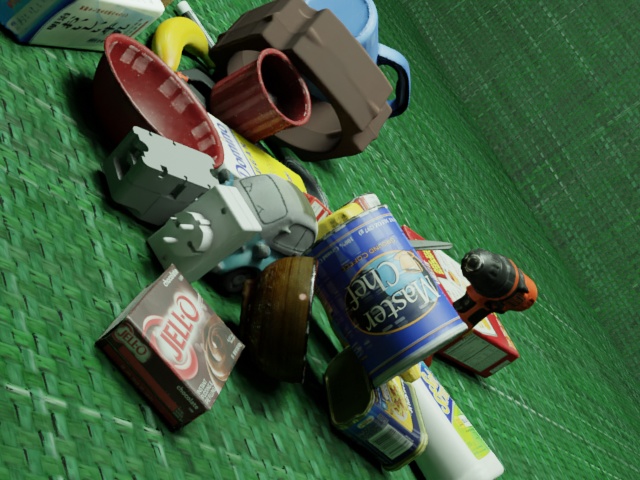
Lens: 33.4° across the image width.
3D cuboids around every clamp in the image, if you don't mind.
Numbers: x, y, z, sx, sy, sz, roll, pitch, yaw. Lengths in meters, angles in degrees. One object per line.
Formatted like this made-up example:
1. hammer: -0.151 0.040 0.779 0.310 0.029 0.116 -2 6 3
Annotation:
1. clamp: -0.119 -0.158 1.250 0.171 0.039 0.120 37 22 -43

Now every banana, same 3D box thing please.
1. banana: -0.166 -0.235 1.280 0.069 0.037 0.197 51 17 -3

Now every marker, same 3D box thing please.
1. marker: -0.151 -0.262 1.406 0.121 0.020 0.020 55 17 7

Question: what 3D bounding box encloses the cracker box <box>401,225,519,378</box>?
1. cracker box: 0.174 0.091 1.490 0.213 0.072 0.164 30 27 -51

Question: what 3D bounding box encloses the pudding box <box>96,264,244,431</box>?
1. pudding box: -0.109 0.078 0.802 0.090 0.039 0.113 51 17 -9

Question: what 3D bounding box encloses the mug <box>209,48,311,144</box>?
1. mug: -0.062 -0.153 1.206 0.117 0.082 0.093 20 54 -50

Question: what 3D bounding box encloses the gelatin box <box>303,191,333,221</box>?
1. gelatin box: -0.008 0.001 1.168 0.089 0.073 0.030 41 -5 -34

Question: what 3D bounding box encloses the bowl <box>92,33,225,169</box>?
1. bowl: -0.164 -0.118 1.017 0.162 0.055 0.162 47 18 -20

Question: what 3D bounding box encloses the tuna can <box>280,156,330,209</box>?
1. tuna can: -0.028 -0.059 1.308 0.086 0.034 0.086 47 18 -20

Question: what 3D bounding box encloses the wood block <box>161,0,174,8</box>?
1. wood block: -0.243 -0.320 1.150 0.205 0.091 0.090 21 36 -60

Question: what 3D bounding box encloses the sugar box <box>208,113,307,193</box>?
1. sugar box: -0.074 -0.064 1.173 0.176 0.048 0.093 35 25 -49

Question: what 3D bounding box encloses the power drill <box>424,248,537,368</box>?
1. power drill: 0.153 0.085 1.240 0.184 0.188 0.057 29 31 -58

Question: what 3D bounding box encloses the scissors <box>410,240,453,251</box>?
1. scissors: 0.084 0.020 1.333 0.201 0.016 0.096 14 49 -20

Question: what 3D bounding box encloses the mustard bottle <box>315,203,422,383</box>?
1. mustard bottle: 0.047 0.064 1.102 0.191 0.096 0.058 58 30 0

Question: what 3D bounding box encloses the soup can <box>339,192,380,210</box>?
1. soup can: 0.071 -0.003 1.402 0.102 0.069 0.068 58 17 18

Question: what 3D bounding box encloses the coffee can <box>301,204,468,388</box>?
1. coffee can: 0.058 0.052 1.001 0.140 0.103 0.102 57 17 10

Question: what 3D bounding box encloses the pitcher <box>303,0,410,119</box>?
1. pitcher: 0.031 -0.233 1.446 0.145 0.149 0.243 46 -17 19

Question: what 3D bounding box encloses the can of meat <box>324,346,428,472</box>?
1. can of meat: 0.052 0.162 1.043 0.083 0.057 0.102 42 21 -30

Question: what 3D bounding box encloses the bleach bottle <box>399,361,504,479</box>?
1. bleach bottle: 0.096 0.164 1.150 0.251 0.068 0.102 56 16 15
